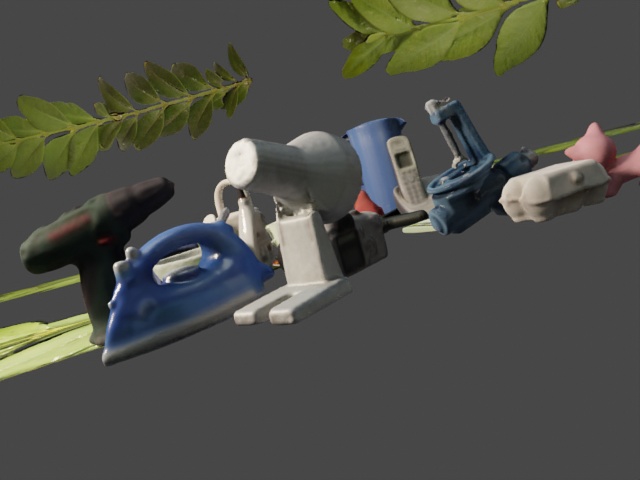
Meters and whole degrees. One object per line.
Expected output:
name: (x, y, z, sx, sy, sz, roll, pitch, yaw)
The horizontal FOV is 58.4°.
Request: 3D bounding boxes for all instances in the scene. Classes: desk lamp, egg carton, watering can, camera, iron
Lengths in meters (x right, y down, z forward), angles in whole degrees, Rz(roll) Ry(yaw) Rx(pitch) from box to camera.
desk lamp: (-0.029, -0.026, 0.708, 0.117, 0.213, 0.204, -10, 8, 36)
egg carton: (0.357, -0.075, 0.871, 0.150, 0.069, 0.107, -17, 7, -18)
watering can: (-0.181, -0.039, 1.256, 0.100, 0.194, 0.173, -14, 7, 13)
camera: (0.008, 0.003, 0.873, 0.136, 0.101, 0.143, -9, 9, 43)
iron: (-0.187, 0.049, 0.754, 0.118, 0.141, 0.259, -9, 9, 41)

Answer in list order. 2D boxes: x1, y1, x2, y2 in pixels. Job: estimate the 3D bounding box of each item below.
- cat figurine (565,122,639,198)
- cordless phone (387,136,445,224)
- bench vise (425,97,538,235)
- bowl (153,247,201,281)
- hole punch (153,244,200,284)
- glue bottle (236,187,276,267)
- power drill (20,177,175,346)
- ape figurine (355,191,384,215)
cat figurine: (0.453, -0.129, 0.893, 0.127, 0.118, 0.067, -12, 7, 22)
cordless phone: (0.219, -0.137, 1.201, 0.148, 0.185, 0.094, -17, 7, -16)
bench vise: (0.254, -0.135, 0.953, 0.208, 0.220, 0.121, -19, 8, -33)
bowl: (-0.218, 0.056, 1.060, 0.167, 0.075, 0.167, -15, 7, 2)
hole punch: (-0.294, 0.054, 1.177, 0.109, 0.091, 0.101, -17, 7, -15)
glue bottle: (-0.134, -0.025, 1.118, 0.037, 0.173, 0.078, -12, 7, 23)
power drill: (-0.297, 0.035, 0.827, 0.229, 0.208, 0.075, -16, 7, -6)
ape figurine: (0.103, -0.066, 1.282, 0.077, 0.092, 0.076, -15, 7, 4)
